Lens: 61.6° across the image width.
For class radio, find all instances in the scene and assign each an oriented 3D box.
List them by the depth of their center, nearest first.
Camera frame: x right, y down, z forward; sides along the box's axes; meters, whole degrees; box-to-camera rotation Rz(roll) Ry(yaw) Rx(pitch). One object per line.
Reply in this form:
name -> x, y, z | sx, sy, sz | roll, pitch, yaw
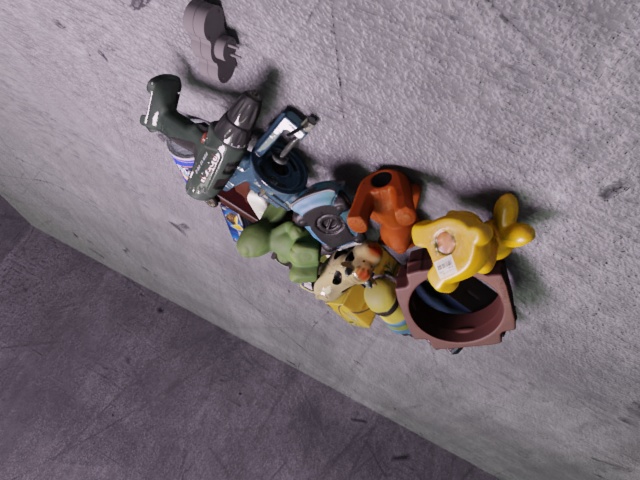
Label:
radio -> 0.286, 0.122, 1.152 | 0.229, 0.073, 0.131 | 36, 158, -10

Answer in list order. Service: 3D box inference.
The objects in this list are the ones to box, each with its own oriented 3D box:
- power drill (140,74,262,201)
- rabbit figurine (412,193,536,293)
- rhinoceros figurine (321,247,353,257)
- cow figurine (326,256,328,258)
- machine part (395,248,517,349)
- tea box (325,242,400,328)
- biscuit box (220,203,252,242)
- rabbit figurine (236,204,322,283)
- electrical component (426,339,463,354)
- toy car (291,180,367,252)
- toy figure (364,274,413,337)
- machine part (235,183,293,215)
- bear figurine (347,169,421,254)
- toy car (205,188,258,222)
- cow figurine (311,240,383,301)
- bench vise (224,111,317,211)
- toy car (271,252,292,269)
power drill -> -0.204, -0.197, 0.915 | 0.207, 0.086, 0.232 | 37, 125, 13
rabbit figurine -> 0.256, -0.006, 0.859 | 0.173, 0.122, 0.162 | 0, 148, -43
rhinoceros figurine -> -0.002, -0.004, 1.201 | 0.191, 0.112, 0.073 | 7, 135, 21
cow figurine -> 0.064, 0.062, 1.297 | 0.098, 0.068, 0.167 | 16, 158, 17
machine part -> 0.257, 0.104, 1.015 | 0.201, 0.087, 0.201 | -11, 120, 23
tea box -> 0.098, 0.098, 1.199 | 0.098, 0.169, 0.068 | 41, 157, -28
biscuit box -> -0.202, -0.052, 1.389 | 0.059, 0.063, 0.202 | 25, 157, 14
rabbit figurine -> -0.080, -0.008, 1.080 | 0.170, 0.159, 0.121 | 6, 152, 1
electrical component -> 0.276, 0.206, 1.248 | 0.134, 0.058, 0.115 | 45, -164, 29
toy car -> 0.024, -0.057, 0.996 | 0.109, 0.103, 0.161 | -20, 134, 26
toy figure -> 0.161, 0.145, 1.141 | 0.082, 0.089, 0.180 | -23, 125, 19
machine part -> -0.108, -0.106, 1.171 | 0.179, 0.056, 0.179 | 25, 158, 11
bear figurine -> 0.130, -0.028, 0.956 | 0.120, 0.132, 0.195 | -7, 137, 18
toy car -> -0.177, -0.082, 1.263 | 0.202, 0.089, 0.053 | 32, 155, -7
cow figurine -> 0.052, 0.062, 1.084 | 0.085, 0.127, 0.195 | 31, 133, -19
bench vise -> -0.098, -0.161, 0.979 | 0.223, 0.129, 0.240 | 44, 135, -8
toy car -> -0.075, 0.025, 1.406 | 0.073, 0.056, 0.201 | 31, 155, -5
